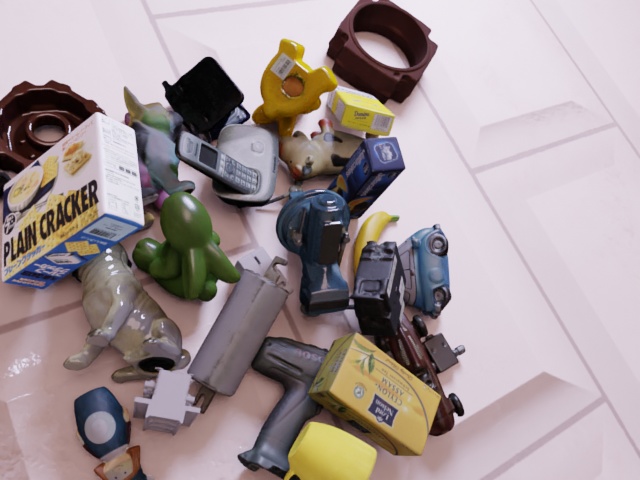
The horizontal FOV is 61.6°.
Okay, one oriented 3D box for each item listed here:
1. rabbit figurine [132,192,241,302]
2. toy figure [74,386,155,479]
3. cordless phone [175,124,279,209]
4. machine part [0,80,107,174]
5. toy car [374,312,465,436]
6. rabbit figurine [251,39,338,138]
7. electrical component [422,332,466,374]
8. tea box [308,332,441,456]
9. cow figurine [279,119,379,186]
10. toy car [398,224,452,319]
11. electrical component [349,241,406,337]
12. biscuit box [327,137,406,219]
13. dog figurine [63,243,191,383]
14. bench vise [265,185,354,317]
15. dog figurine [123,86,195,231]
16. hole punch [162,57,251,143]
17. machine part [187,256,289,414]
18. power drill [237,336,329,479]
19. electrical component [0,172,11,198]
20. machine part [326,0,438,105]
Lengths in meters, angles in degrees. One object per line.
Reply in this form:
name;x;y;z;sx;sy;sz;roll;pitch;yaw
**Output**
rabbit figurine;-0.193;0.014;0.762;0.121;0.170;0.159;-24;63;-26
toy figure;-0.271;0.270;0.698;0.064;0.057;0.154;-31;78;11
cordless phone;-0.154;-0.141;0.859;0.184;0.089;0.146;31;53;-46
machine part;-0.424;-0.165;0.843;0.179;0.056;0.179;8;64;-17
toy car;0.157;0.212;0.864;0.089;0.053;0.202;-20;75;-4
rabbit figurine;-0.045;-0.262;0.977;0.122;0.173;0.162;29;105;-4
electrical component;0.202;0.190;0.916;0.094;0.021;0.063;-23;75;-20
tea box;0.080;0.221;0.764;0.169;0.068;0.098;38;56;-15
cow figurine;0.015;-0.149;0.976;0.195;0.085;0.127;8;63;-21
toy car;0.170;0.055;0.933;0.103;0.109;0.161;0;77;5
electrical component;0.095;0.084;0.841;0.058;0.134;0.115;3;49;22
biscuit box;0.070;-0.097;0.899;0.063;0.202;0.059;-7;71;-21
dog figurine;-0.265;0.090;0.767;0.172;0.121;0.191;34;34;-40
bench vise;-0.012;-0.001;0.863;0.129;0.223;0.241;-14;39;-10
dog figurine;-0.293;-0.131;0.848;0.191;0.108;0.219;-20;70;-23
hole punch;-0.196;-0.239;0.950;0.116;0.092;0.142;-38;84;0
machine part;-0.116;0.131;0.771;0.079;0.079;0.243;28;82;-5
power drill;-0.010;0.255;0.782;0.232;0.086;0.207;29;65;-7
electrical component;-0.515;-0.072;0.772;0.075;0.047;0.119;43;61;4
machine part;0.133;-0.402;1.130;0.201;0.087;0.201;34;60;-4
